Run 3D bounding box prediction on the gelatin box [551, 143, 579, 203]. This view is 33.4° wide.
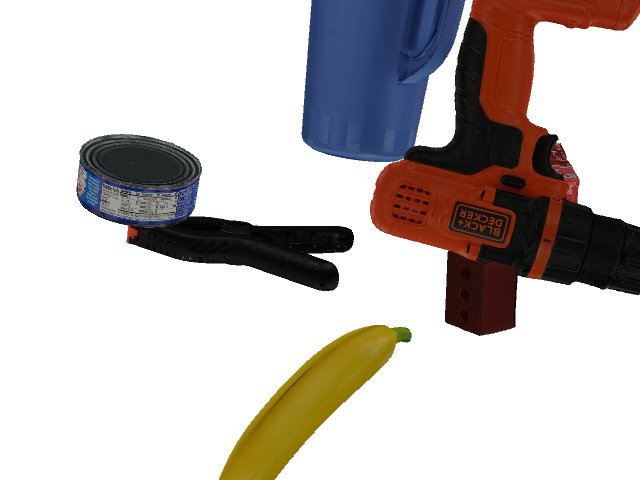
[{"bbox_3d":[0.163,-0.051,0.855,0.073,0.030,0.089,-2,24,4],"label":"gelatin box"}]

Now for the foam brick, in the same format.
[{"bbox_3d":[0.160,0.049,1.062,0.051,0.078,0.053,-12,20,-36],"label":"foam brick"}]

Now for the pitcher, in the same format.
[{"bbox_3d":[0.056,-0.197,0.975,0.145,0.243,0.149,9,15,5],"label":"pitcher"}]

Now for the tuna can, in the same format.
[{"bbox_3d":[-0.129,-0.043,0.755,0.086,0.034,0.086,10,26,-5],"label":"tuna can"}]

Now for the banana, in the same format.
[{"bbox_3d":[-0.010,0.122,0.741,0.037,0.197,0.069,40,-10,40],"label":"banana"}]

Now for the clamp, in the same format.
[{"bbox_3d":[-0.071,0.005,0.955,0.210,0.036,0.164,6,12,-2],"label":"clamp"}]

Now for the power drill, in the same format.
[{"bbox_3d":[0.137,-0.070,0.635,0.184,0.188,0.057,14,5,4],"label":"power drill"}]
